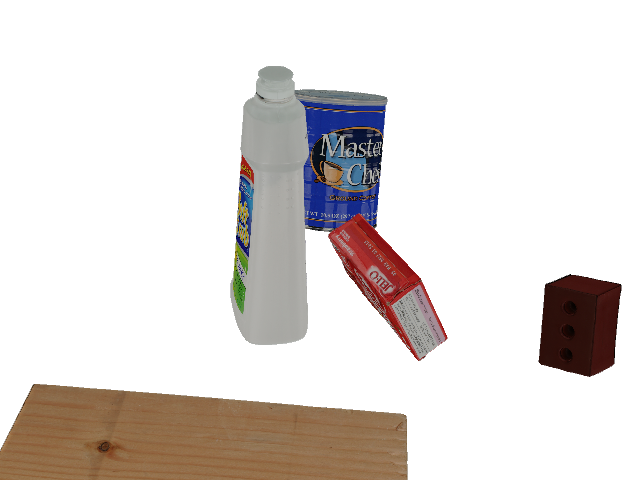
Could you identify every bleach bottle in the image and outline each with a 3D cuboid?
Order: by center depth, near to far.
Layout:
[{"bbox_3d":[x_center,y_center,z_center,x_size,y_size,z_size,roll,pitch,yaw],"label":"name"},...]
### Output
[{"bbox_3d":[-0.042,-0.034,0.920,0.068,0.251,0.102,-5,35,-11],"label":"bleach bottle"}]

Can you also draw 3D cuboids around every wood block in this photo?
[{"bbox_3d":[-0.060,0.144,0.567,0.206,0.090,0.090,5,30,2],"label":"wood block"}]

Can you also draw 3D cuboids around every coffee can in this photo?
[{"bbox_3d":[0.016,-0.088,1.149,0.103,0.140,0.103,4,12,-1],"label":"coffee can"}]

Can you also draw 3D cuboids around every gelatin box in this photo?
[{"bbox_3d":[0.046,0.032,0.727,0.030,0.073,0.089,-37,-36,-4],"label":"gelatin box"}]

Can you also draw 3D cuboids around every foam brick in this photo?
[{"bbox_3d":[0.232,0.075,0.956,0.053,0.078,0.051,12,18,38],"label":"foam brick"}]
